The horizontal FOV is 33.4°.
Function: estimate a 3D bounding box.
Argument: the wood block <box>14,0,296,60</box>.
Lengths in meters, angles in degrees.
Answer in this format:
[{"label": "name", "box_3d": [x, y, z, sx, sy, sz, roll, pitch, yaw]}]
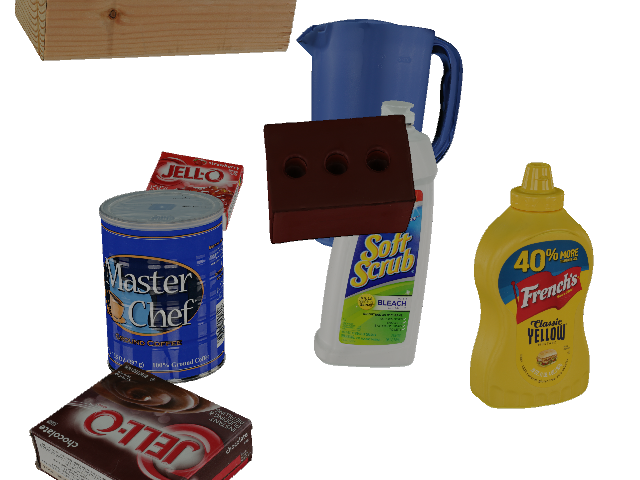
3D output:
[{"label": "wood block", "box_3d": [-0.129, -0.205, 0.852, 0.205, 0.091, 0.090, -7, 39, -28]}]

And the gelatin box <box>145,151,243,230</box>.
[{"label": "gelatin box", "box_3d": [-0.130, -0.052, 1.092, 0.089, 0.073, 0.030, 11, -44, 4]}]

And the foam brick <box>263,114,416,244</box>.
[{"label": "foam brick", "box_3d": [0.009, -0.033, 0.582, 0.078, 0.053, 0.051, -5, -18, -2]}]

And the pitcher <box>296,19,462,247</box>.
[{"label": "pitcher", "box_3d": [0.060, -0.116, 1.160, 0.149, 0.243, 0.144, 7, 9, 25]}]

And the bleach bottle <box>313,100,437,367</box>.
[{"label": "bleach bottle", "box_3d": [0.053, -0.006, 1.008, 0.102, 0.251, 0.068, 2, 19, -6]}]

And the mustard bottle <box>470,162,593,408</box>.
[{"label": "mustard bottle", "box_3d": [0.168, 0.034, 0.843, 0.096, 0.192, 0.058, -5, 15, -16]}]

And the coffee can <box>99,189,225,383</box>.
[{"label": "coffee can", "box_3d": [-0.132, 0.037, 0.905, 0.103, 0.140, 0.103, 1, 18, 0]}]

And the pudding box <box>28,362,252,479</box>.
[{"label": "pudding box", "box_3d": [-0.114, 0.131, 0.683, 0.114, 0.039, 0.089, 17, 33, 30]}]
